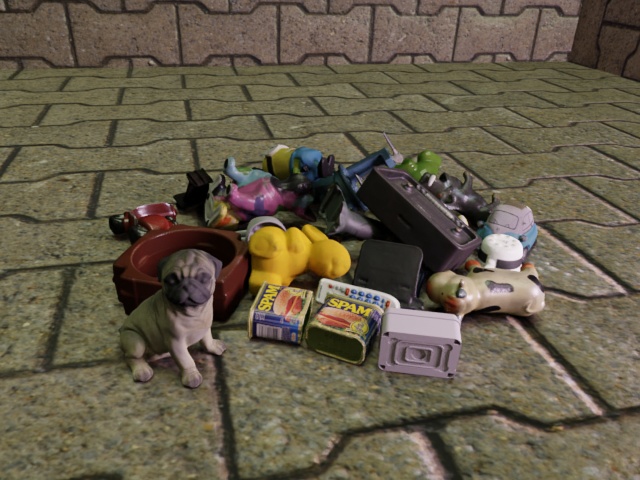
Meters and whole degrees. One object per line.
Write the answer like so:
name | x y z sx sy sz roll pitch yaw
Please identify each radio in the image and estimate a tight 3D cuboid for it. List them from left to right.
radio | 0.187 -0.041 1.009 0.230 0.073 0.131 48 31 23

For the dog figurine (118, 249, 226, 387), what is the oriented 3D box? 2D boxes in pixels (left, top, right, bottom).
dog figurine | -0.218 0.089 0.748 0.172 0.190 0.121 4 28 6

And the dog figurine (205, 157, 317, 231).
dog figurine | -0.116 -0.079 1.148 0.219 0.191 0.108 14 45 -28

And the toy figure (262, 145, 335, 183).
toy figure | -0.054 -0.165 1.201 0.180 0.089 0.082 15 0 34

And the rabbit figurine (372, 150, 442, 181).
rabbit figurine | 0.185 -0.145 1.296 0.170 0.121 0.159 22 53 8

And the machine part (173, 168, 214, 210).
machine part | -0.279 -0.108 1.195 0.084 0.139 0.039 -10 70 -28

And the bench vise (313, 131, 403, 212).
bench vise | 0.074 -0.144 1.231 0.241 0.128 0.224 -30 35 12

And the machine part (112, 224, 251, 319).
machine part | -0.228 0.057 0.919 0.201 0.087 0.201 8 27 10

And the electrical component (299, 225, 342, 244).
electrical component | -0.001 -0.003 1.092 0.102 0.045 0.078 17 3 22

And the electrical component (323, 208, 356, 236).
electrical component | 0.052 -0.035 1.133 0.063 0.094 0.021 -33 -4 -6

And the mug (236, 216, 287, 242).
mug | -0.120 -0.007 1.062 0.110 0.080 0.107 -9 15 -6

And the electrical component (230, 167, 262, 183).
electrical component | -0.133 -0.123 1.290 0.134 0.058 0.115 15 33 23

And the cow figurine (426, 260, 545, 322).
cow figurine | 0.275 0.090 0.897 0.195 0.085 0.127 4 23 2

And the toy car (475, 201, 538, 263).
toy car | 0.389 -0.025 1.095 0.109 0.102 0.161 25 38 35

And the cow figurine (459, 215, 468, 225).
cow figurine | 0.229 -0.036 1.143 0.098 0.068 0.168 -17 33 -22

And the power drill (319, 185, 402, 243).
power drill | 0.102 -0.031 1.064 0.207 0.086 0.232 27 27 -23

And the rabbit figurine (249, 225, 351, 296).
rabbit figurine | -0.029 0.035 0.951 0.173 0.121 0.162 1 11 11

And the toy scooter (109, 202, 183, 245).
toy scooter | -0.333 -0.029 1.087 0.135 0.075 0.184 -20 30 -36

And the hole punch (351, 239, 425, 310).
hole punch | 0.119 0.071 0.925 0.142 0.092 0.116 12 69 17

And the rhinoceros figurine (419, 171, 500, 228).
rhinoceros figurine | 0.308 -0.091 1.203 0.190 0.073 0.112 34 62 6
